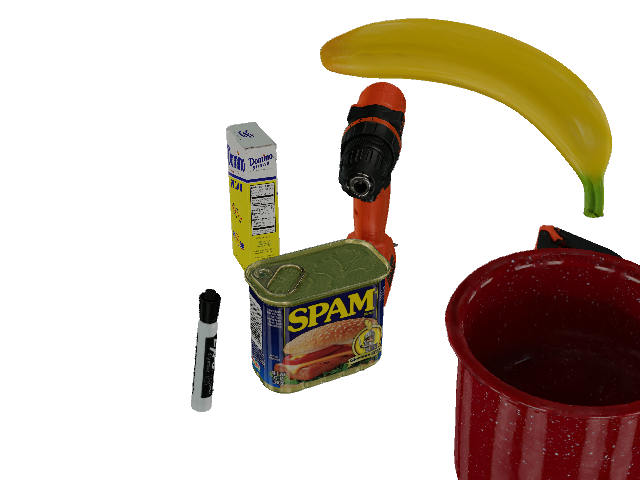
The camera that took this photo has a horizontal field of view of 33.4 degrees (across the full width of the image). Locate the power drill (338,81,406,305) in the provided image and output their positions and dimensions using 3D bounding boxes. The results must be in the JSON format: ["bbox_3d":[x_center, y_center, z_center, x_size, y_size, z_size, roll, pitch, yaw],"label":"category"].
[{"bbox_3d":[0.045,-0.032,0.980,0.057,0.188,0.184,9,32,7],"label":"power drill"}]

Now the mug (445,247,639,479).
[{"bbox_3d":[0.105,0.064,0.406,0.117,0.081,0.093,7,37,13],"label":"mug"}]

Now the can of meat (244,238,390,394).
[{"bbox_3d":[-0.002,0.055,0.775,0.102,0.084,0.057,-14,35,-22],"label":"can of meat"}]

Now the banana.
[{"bbox_3d":[0.094,-0.091,0.626,0.198,0.069,0.037,32,-6,18],"label":"banana"}]

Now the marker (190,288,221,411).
[{"bbox_3d":[-0.101,0.097,0.942,0.020,0.121,0.020,6,27,-3],"label":"marker"}]

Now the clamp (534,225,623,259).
[{"bbox_3d":[0.213,0.051,0.751,0.120,0.039,0.171,-3,45,-19],"label":"clamp"}]

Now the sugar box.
[{"bbox_3d":[-0.083,-0.048,1.312,0.048,0.176,0.093,-11,26,-16],"label":"sugar box"}]
